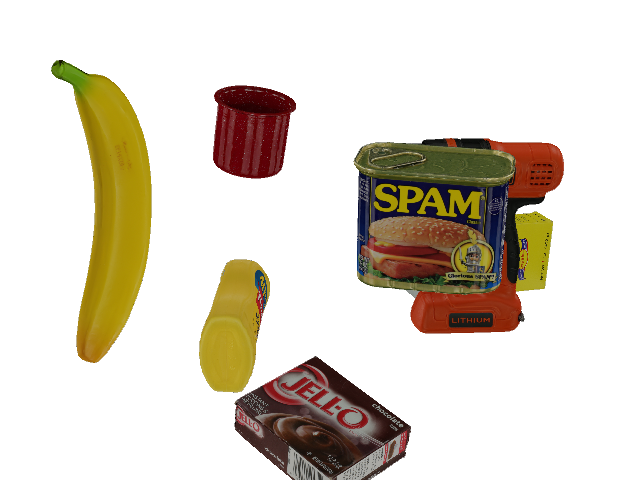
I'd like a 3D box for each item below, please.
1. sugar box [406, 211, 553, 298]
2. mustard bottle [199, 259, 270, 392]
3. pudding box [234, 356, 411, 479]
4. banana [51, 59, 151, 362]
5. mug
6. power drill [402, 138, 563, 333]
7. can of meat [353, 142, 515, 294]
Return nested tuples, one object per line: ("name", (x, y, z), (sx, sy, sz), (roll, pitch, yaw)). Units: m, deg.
("sugar box", (0.194, 0.019, 1.301), (0.176, 0.093, 0.048), (-6, 21, -22))
("mustard bottle", (-0.090, 0.076, 1.172), (0.058, 0.096, 0.191), (1, 28, 4))
("pudding box", (0.001, 0.149, 0.847), (0.089, 0.039, 0.114), (-26, 47, -37))
("banana", (-0.137, -0.022, 0.683), (0.037, 0.198, 0.069), (15, 25, 42))
("mug", (-0.075, -0.127, 1.224), (0.093, 0.081, 0.117), (15, 27, 12))
("power drill", (0.127, -0.005, 0.998), (0.184, 0.188, 0.057), (0, 25, -4))
("can of meat", (0.073, -0.014, 0.700), (0.102, 0.084, 0.057), (5, 24, 11))
